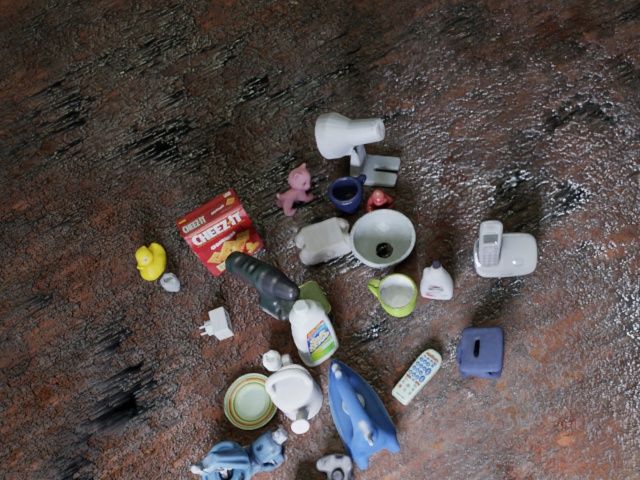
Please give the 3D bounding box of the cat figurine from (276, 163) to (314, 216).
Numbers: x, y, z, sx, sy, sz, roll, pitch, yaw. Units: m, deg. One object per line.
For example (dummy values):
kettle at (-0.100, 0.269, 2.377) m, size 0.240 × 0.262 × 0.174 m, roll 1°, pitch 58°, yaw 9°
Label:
cat figurine at (-0.069, -0.146, 1.575) m, size 0.128 × 0.118 × 0.067 m, roll -41°, pitch 60°, yaw -12°

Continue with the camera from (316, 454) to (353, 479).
camera at (-0.002, 0.518, 1.185) m, size 0.136 × 0.101 × 0.143 m, roll -2°, pitch 60°, yaw 11°

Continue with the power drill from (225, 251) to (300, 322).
power drill at (-0.120, 0.115, 1.380) m, size 0.229 × 0.209 × 0.076 m, roll 27°, pitch 69°, yaw 25°

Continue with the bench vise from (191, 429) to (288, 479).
bench vise at (-0.176, 0.449, 1.192) m, size 0.121 × 0.220 × 0.208 m, roll 33°, pitch 72°, yaw 27°

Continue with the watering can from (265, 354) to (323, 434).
watering can at (-0.056, 0.331, 1.250) m, size 0.101 × 0.194 × 0.172 m, roll -37°, pitch 59°, yaw -10°

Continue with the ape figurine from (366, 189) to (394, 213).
ape figurine at (0.155, -0.099, 1.513) m, size 0.078 × 0.092 × 0.076 m, roll -17°, pitch 58°, yaw 3°

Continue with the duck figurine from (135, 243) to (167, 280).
duck figurine at (-0.470, 0.048, 1.568) m, size 0.077 × 0.086 × 0.104 m, roll 4°, pitch 61°, yaw 14°

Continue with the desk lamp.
desk lamp at (0.104, -0.250, 1.541) m, size 0.202 × 0.214 × 0.118 m, roll 6°, pitch 62°, yaw 16°

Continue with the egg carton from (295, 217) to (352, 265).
egg carton at (0.014, 0.005, 1.497) m, size 0.150 × 0.069 × 0.107 m, roll -21°, pitch 58°, yaw 0°

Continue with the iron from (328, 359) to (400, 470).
iron at (0.069, 0.351, 1.242) m, size 0.118 × 0.142 × 0.257 m, roll -27°, pitch 58°, yaw -4°

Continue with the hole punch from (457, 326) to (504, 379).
hole punch at (0.355, 0.248, 1.268) m, size 0.101 × 0.091 × 0.109 m, roll 5°, pitch 61°, yaw 15°

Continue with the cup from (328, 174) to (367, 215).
cup at (0.083, -0.119, 1.539) m, size 0.118 × 0.095 × 0.091 m, roll -41°, pitch 60°, yaw -12°

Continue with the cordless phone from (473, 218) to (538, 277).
cordless phone at (0.433, 0.010, 1.334) m, size 0.147 × 0.185 × 0.094 m, roll -7°, pitch 59°, yaw 9°

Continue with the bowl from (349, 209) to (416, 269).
bowl at (0.162, 0.008, 1.460) m, size 0.167 × 0.075 × 0.167 m, roll -5°, pitch 59°, yaw 9°

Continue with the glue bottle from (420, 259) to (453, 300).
glue bottle at (0.271, 0.088, 1.332) m, size 0.078 × 0.173 × 0.037 m, roll 1°, pitch 61°, yaw 13°
